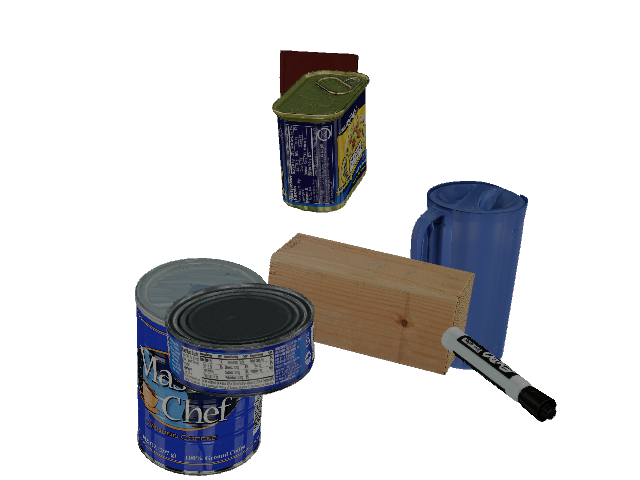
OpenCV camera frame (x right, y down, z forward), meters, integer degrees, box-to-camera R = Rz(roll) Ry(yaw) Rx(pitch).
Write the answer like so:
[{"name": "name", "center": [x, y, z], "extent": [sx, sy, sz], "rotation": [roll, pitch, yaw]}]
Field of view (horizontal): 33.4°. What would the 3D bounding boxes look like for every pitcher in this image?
[{"name": "pitcher", "center": [0.195, 0.050, 1.447], "extent": [0.149, 0.243, 0.145], "rotation": [4, 21, 6]}]

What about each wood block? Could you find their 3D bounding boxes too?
[{"name": "wood block", "center": [0.052, 0.067, 1.164], "extent": [0.206, 0.091, 0.090], "rotation": [13, 22, 16]}]

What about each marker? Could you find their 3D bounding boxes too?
[{"name": "marker", "center": [0.133, 0.100, 0.801], "extent": [0.020, 0.020, 0.121], "rotation": [0, 23, -33]}]

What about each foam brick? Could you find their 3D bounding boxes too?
[{"name": "foam brick", "center": [-0.003, -0.168, 1.097], "extent": [0.078, 0.051, 0.053], "rotation": [2, 11, -5]}]

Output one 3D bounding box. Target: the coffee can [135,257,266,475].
[{"name": "coffee can", "center": [-0.095, 0.099, 0.848], "extent": [0.103, 0.140, 0.103], "rotation": [3, 28, -2]}]

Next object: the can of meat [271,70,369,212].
[{"name": "can of meat", "center": [0.003, -0.081, 0.858], "extent": [0.057, 0.084, 0.102], "rotation": [7, 29, 18]}]

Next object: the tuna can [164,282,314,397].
[{"name": "tuna can", "center": [-0.046, 0.056, 0.614], "extent": [0.086, 0.034, 0.086], "rotation": [-1, 21, 0]}]
